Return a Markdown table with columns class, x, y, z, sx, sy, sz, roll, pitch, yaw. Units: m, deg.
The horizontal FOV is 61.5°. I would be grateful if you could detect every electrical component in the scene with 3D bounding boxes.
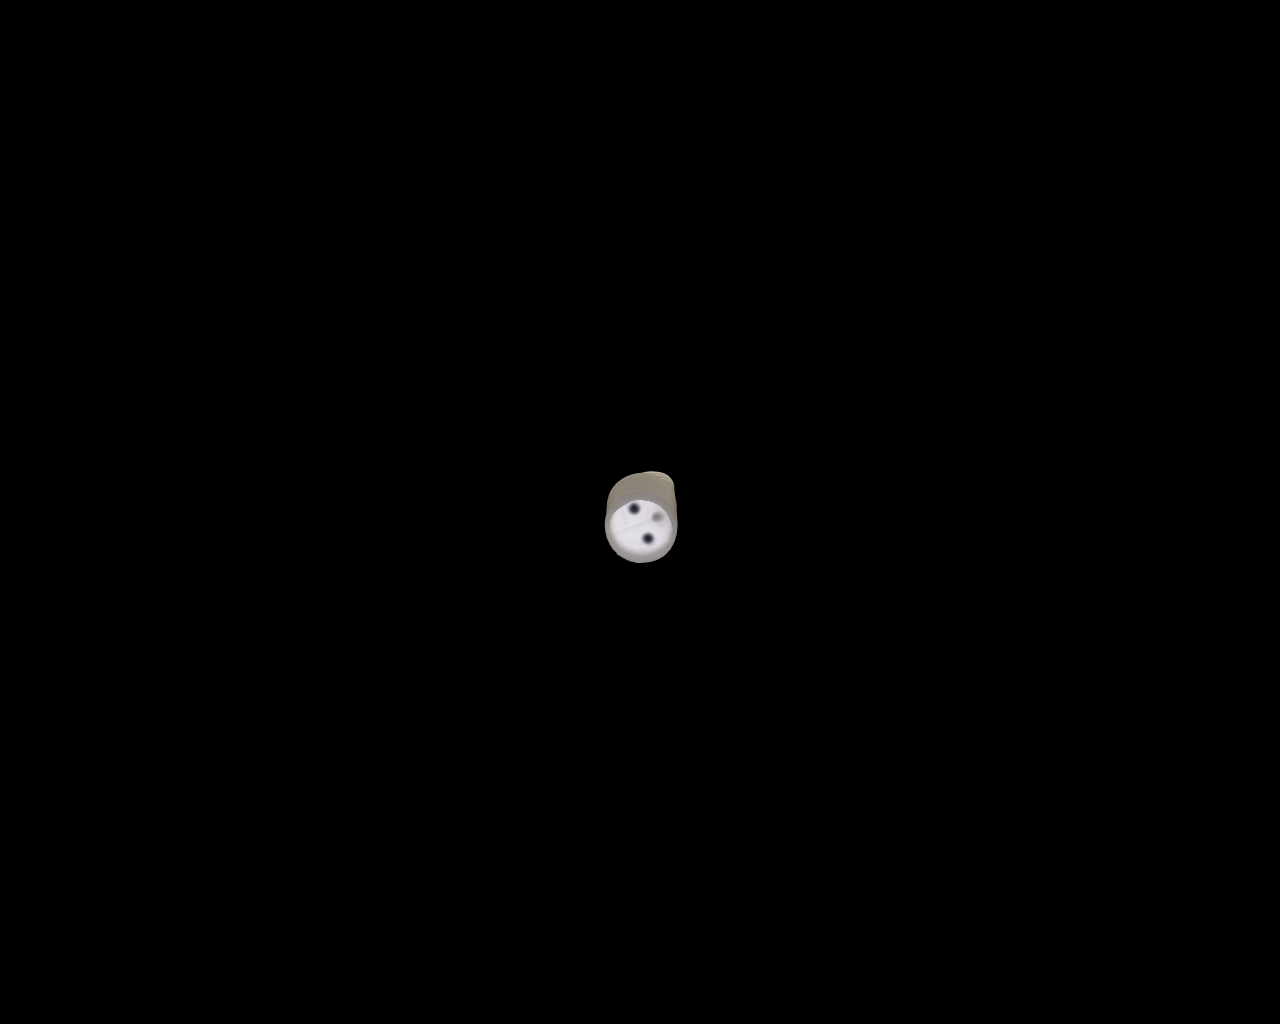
| class | x | y | z | sx | sy | sz | roll | pitch | yaw |
| --- | --- | --- | --- | --- | --- | --- | --- | --- | --- |
| electrical component | 0.001 | -0.003 | 0.650 | 0.043 | 0.043 | 0.081 | 0 | 21 | 0 |
